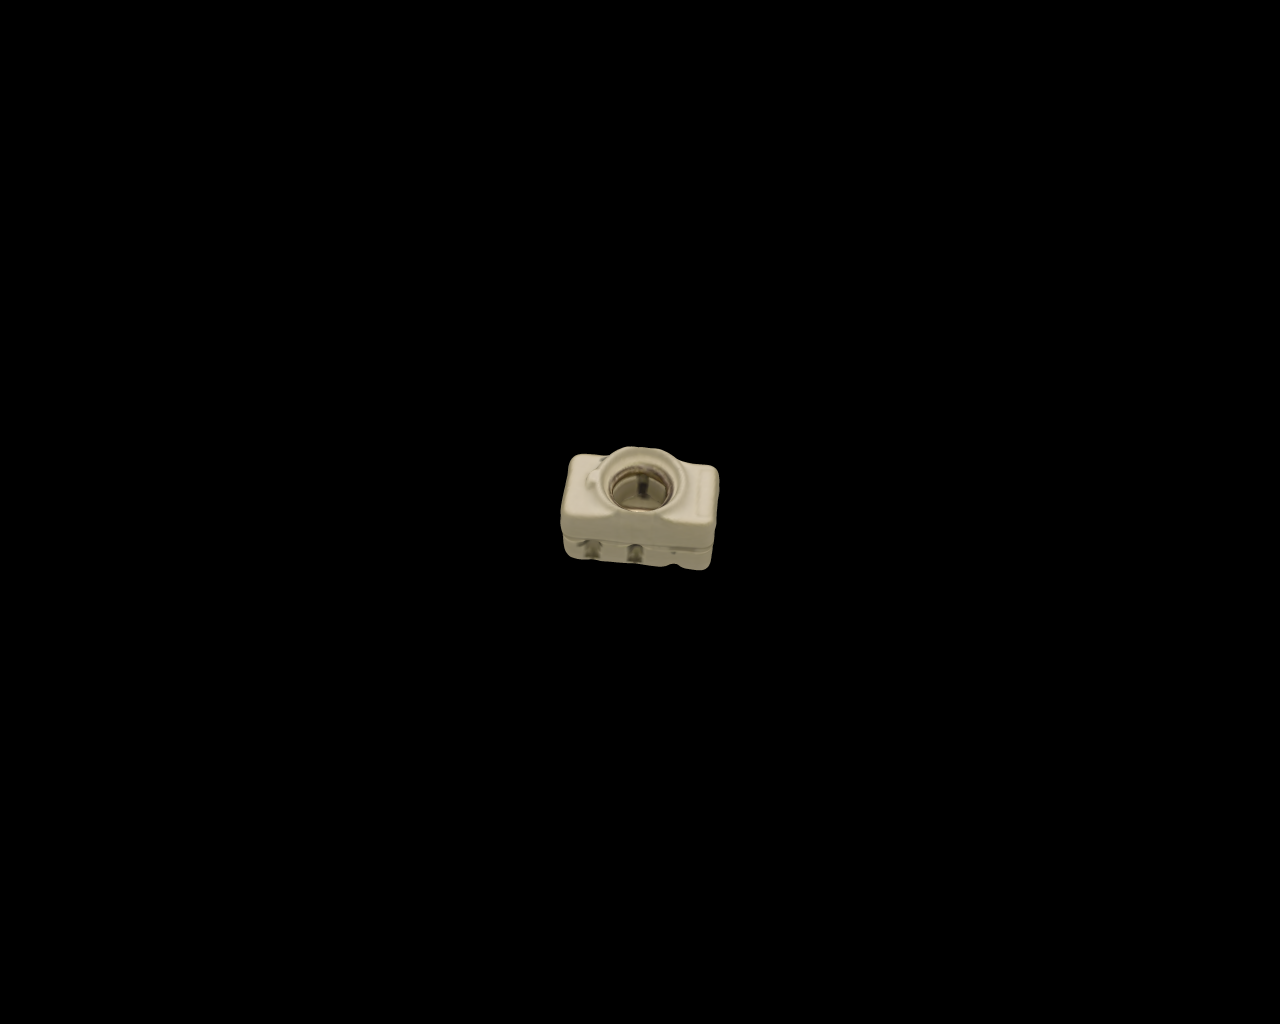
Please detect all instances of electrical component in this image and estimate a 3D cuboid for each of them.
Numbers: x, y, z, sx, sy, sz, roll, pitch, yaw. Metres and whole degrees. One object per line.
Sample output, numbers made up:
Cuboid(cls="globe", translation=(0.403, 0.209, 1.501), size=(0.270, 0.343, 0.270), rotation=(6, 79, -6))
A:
Cuboid(cls="electrical component", translation=(0.001, -0.003, 0.650), size=(0.089, 0.050, 0.055), rotation=(5, -37, 4))
